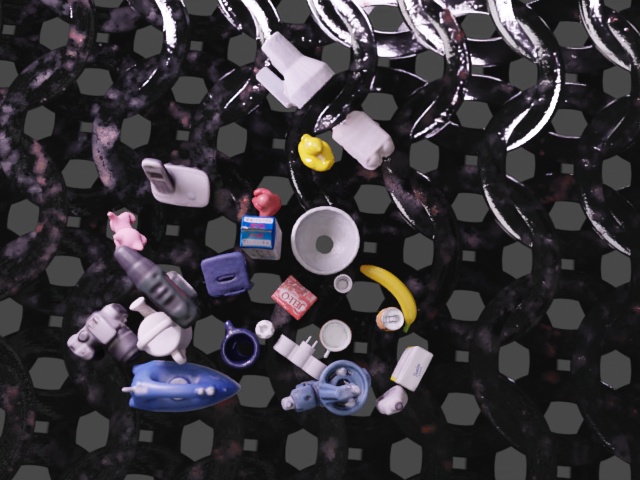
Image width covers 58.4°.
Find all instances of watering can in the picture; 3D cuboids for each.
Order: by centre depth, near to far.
[{"bbox_3d":[-0.368,0.211,1.308,0.173,0.194,0.101,30,82,4],"label":"watering can"}]

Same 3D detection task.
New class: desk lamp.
[{"bbox_3d":[-0.067,-0.403,1.399,0.203,0.213,0.118,43,83,6],"label":"desk lamp"}]

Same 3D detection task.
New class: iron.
[{"bbox_3d":[-0.317,0.341,1.315,0.258,0.141,0.119,1,81,-1],"label":"iron"}]

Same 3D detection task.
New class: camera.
[{"bbox_3d":[-0.496,0.240,1.349,0.137,0.101,0.143,44,83,6],"label":"camera"}]

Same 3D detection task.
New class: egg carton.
[{"bbox_3d":[0.111,-0.254,1.451,0.150,0.069,0.107,42,83,6],"label":"egg carton"}]

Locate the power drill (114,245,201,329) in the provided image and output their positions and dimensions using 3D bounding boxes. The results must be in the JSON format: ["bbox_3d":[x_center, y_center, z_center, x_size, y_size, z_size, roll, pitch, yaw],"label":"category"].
[{"bbox_3d":[-0.360,0.110,1.317,0.229,0.208,0.076,43,83,6],"label":"power drill"}]

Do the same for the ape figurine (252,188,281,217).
[{"bbox_3d":[-0.135,-0.093,1.411,0.076,0.092,0.078,3,81,0],"label":"ape figurine"}]

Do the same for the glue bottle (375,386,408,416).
[{"bbox_3d":[0.169,0.370,1.301,0.078,0.173,0.037,-32,82,-5],"label":"glue bottle"}]

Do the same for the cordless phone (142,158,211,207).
[{"bbox_3d":[-0.342,-0.144,1.369,0.147,0.185,0.094,5,81,0],"label":"cordless phone"}]

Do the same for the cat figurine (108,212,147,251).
[{"bbox_3d":[-0.470,-0.014,1.380,0.067,0.118,0.128,-33,83,-5],"label":"cat figurine"}]

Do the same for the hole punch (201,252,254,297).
[{"bbox_3d":[-0.222,0.085,1.382,0.108,0.091,0.101,-13,81,-3],"label":"hole punch"}]

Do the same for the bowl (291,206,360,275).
[{"bbox_3d":[0.013,0.005,1.406,0.167,0.075,0.167,0,81,-1],"label":"bowl"}]

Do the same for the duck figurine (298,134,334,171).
[{"bbox_3d":[-0.009,-0.224,1.436,0.104,0.086,0.077,45,83,6],"label":"duck figurine"}]

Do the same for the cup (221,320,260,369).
[{"bbox_3d":[-0.190,0.245,1.355,0.092,0.095,0.118,-29,82,-5],"label":"cup"}]

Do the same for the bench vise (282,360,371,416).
[{"bbox_3d":[0.024,0.353,1.278,0.207,0.220,0.121,-33,83,-5],"label":"bench vise"}]
